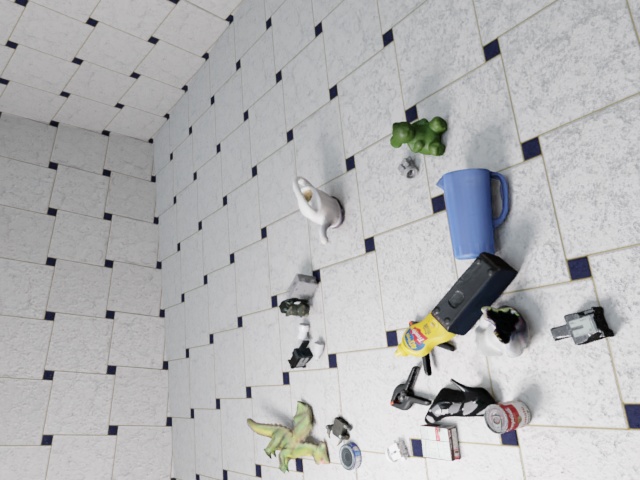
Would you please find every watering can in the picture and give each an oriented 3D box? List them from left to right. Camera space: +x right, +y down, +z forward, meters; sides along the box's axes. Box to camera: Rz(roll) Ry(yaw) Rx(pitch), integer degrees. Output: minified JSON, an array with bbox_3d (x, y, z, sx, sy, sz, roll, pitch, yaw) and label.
[{"bbox_3d":[0.006,-0.095,1.890,0.103,0.222,0.355,-41,52,22],"label":"watering can"}]

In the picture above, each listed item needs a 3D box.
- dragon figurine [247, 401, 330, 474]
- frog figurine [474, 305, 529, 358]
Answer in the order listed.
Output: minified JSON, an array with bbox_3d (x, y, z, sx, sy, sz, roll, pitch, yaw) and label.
[{"bbox_3d":[-0.116,0.743,2.004,0.244,0.120,0.415,-50,48,-7],"label":"dragon figurine"},{"bbox_3d":[0.468,0.249,1.335,0.139,0.124,0.155,46,158,37],"label":"frog figurine"}]
